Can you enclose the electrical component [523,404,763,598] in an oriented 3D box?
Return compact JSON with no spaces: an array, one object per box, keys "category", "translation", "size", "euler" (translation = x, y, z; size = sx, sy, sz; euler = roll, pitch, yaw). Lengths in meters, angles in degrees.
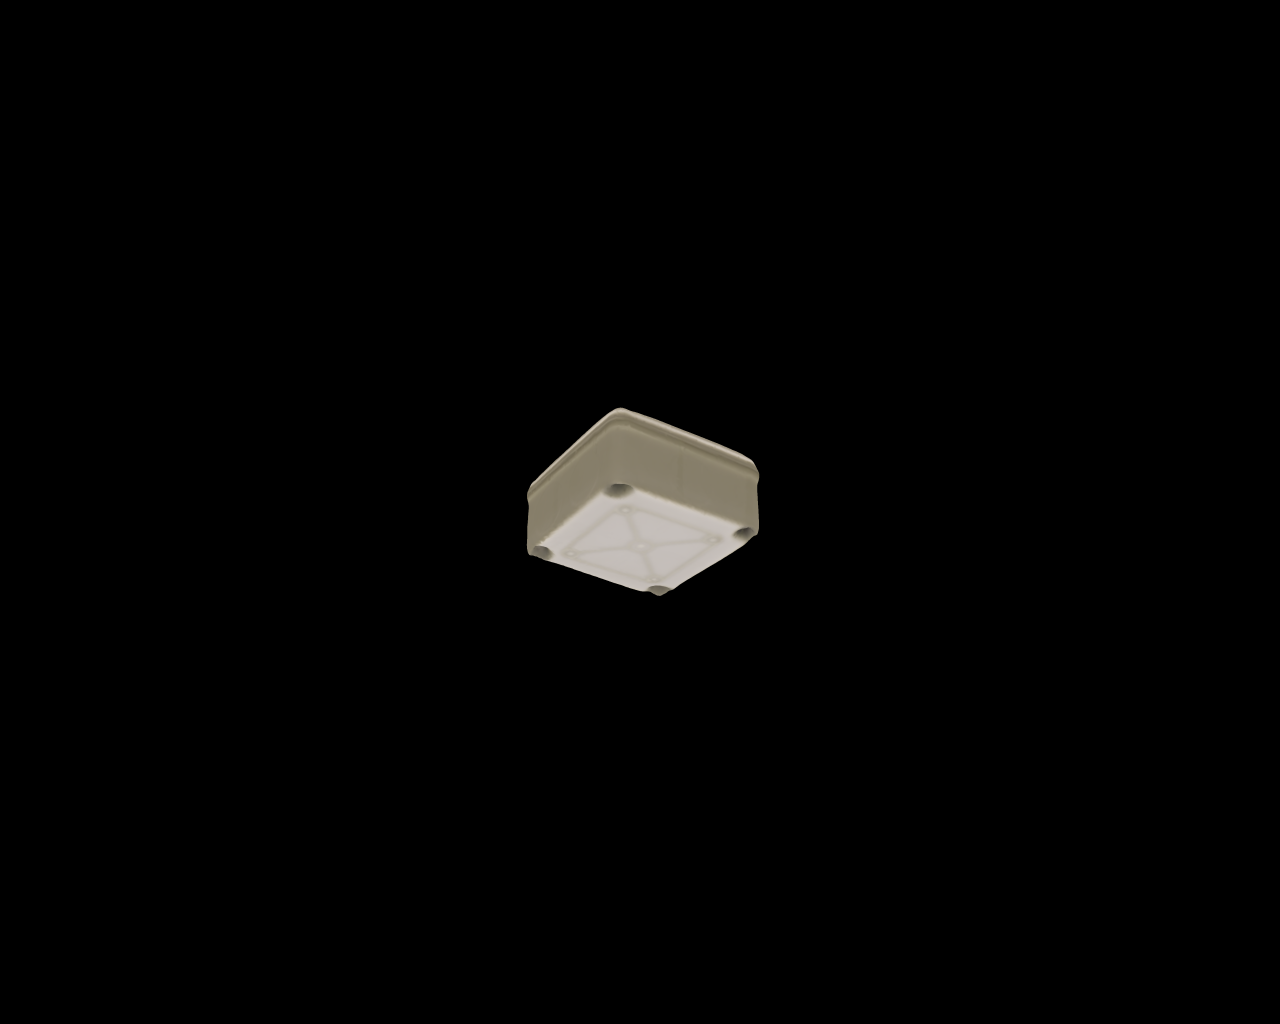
[{"category":"electrical component","translation":[0.001,-0.003,0.650],"size":[0.109,0.056,0.108],"euler":[19,-36,-29]}]
